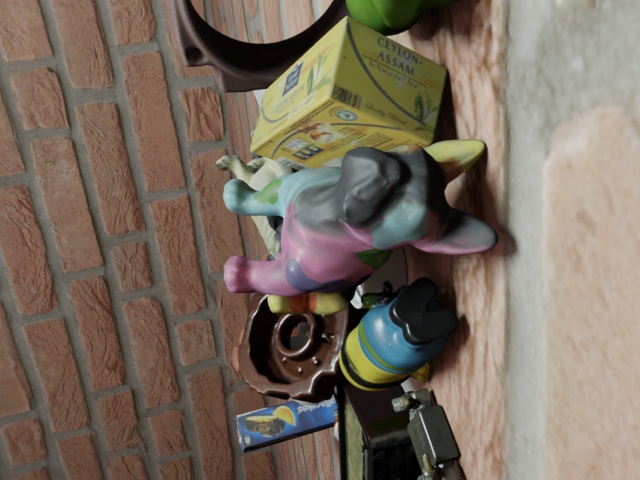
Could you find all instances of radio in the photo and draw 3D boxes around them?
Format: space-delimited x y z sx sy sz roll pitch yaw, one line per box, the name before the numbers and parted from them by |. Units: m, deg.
radio | 0.075 0.287 0.689 0.131 0.073 0.229 -124 27 -62

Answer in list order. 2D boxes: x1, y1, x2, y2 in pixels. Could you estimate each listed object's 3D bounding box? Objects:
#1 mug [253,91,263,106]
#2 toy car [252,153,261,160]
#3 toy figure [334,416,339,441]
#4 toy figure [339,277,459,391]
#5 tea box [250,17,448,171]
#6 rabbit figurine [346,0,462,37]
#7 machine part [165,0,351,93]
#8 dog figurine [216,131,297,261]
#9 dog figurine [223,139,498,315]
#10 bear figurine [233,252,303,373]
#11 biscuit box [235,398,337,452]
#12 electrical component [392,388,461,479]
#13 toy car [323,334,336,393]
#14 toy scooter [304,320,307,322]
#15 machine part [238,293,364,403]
mug | -0.058 -0.210 0.889 0.109 0.081 0.107 132 118 -70
toy car | -0.047 -0.093 0.866 0.109 0.103 0.162 89 162 -67
toy figure | 0.051 0.302 0.857 0.154 0.058 0.064 115 165 -72
toy figure | 0.069 0.095 0.524 0.180 0.089 0.082 102 163 -66
tea box | 0.015 -0.108 0.463 0.170 0.098 0.068 -10 65 61
rabbit figurine | 0.052 -0.216 0.374 0.159 0.121 0.170 62 178 36
machine part | -0.040 -0.242 0.486 0.087 0.201 0.201 -115 19 -44
dog figurine | -0.029 -0.044 0.719 0.121 0.172 0.190 -33 80 46
dog figurine | 0.036 -0.007 0.437 0.191 0.219 0.108 32 -126 -52
bear figurine | -0.083 0.099 0.868 0.120 0.132 0.196 124 136 -58
biscuit box | -0.050 0.331 0.990 0.062 0.203 0.059 104 151 -59
electrical component | 0.105 0.199 0.545 0.078 0.045 0.102 105 153 -61
toy car | 0.028 0.149 0.833 0.073 0.056 0.202 105 152 -64
toy scooter | -0.021 0.073 0.967 0.135 0.075 0.184 95 166 -46
machine part | -0.023 0.123 0.693 0.056 0.179 0.179 35 -151 -48
